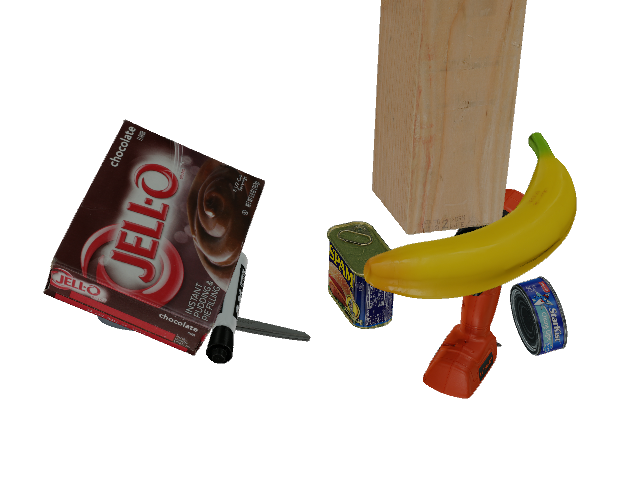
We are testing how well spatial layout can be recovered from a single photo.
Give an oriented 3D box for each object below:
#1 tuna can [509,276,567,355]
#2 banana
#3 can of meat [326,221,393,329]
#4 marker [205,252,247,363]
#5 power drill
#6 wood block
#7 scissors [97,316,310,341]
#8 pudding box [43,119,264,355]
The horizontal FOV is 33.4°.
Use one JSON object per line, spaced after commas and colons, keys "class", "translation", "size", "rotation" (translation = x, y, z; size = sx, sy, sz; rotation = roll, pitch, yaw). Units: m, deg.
{"class": "tuna can", "translation": [0.246, 0.086, 1.210], "size": [0.033, 0.086, 0.086], "rotation": [-15, 2, -7]}
{"class": "banana", "translation": [0.110, -0.004, 0.678], "size": [0.070, 0.037, 0.197], "rotation": [34, 47, 25]}
{"class": "can of meat", "translation": [0.046, 0.041, 1.228], "size": [0.057, 0.084, 0.102], "rotation": [-13, 38, -19]}
{"class": "marker", "translation": [-0.069, 0.048, 0.790], "size": [0.020, 0.020, 0.121], "rotation": [0, 34, 3]}
{"class": "power drill", "translation": [0.149, 0.057, 1.039], "size": [0.057, 0.188, 0.184], "rotation": [21, 29, 20]}
{"class": "wood block", "translation": [0.102, -0.120, 0.873], "size": [0.090, 0.206, 0.091], "rotation": [-7, 30, -15]}
{"class": "scissors", "translation": [-0.112, 0.062, 1.026], "size": [0.201, 0.016, 0.096], "rotation": [3, 33, -5]}
{"class": "pudding box", "translation": [-0.090, -0.003, 0.594], "size": [0.090, 0.113, 0.039], "rotation": [24, -42, -9]}
